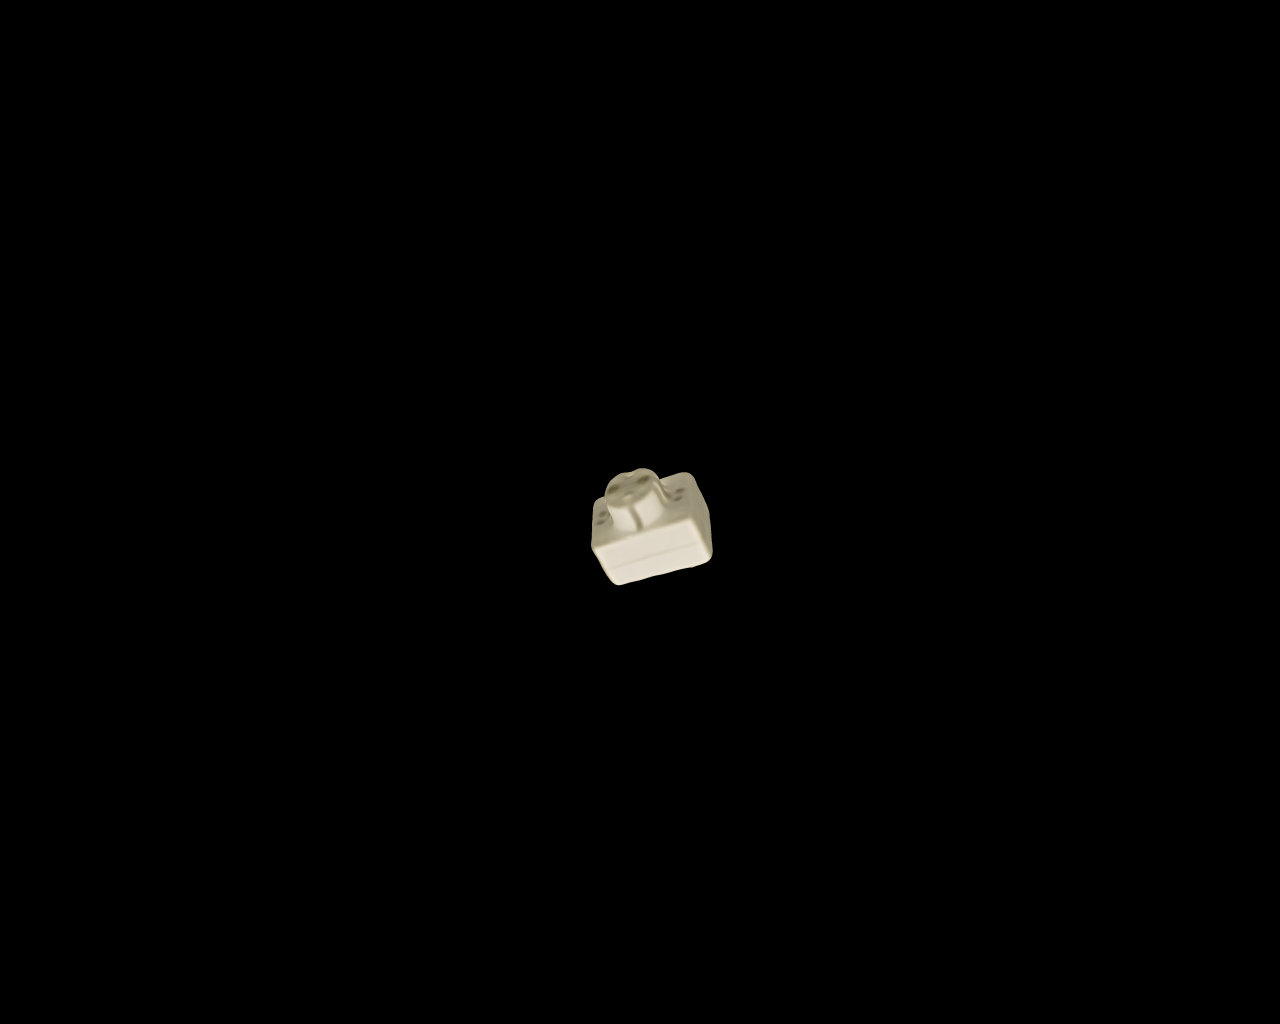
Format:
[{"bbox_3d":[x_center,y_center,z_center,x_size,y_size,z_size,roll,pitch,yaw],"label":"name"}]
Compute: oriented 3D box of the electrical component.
[{"bbox_3d":[0.001,-0.003,0.650,0.066,0.076,0.047,-17,39,14],"label":"electrical component"}]
